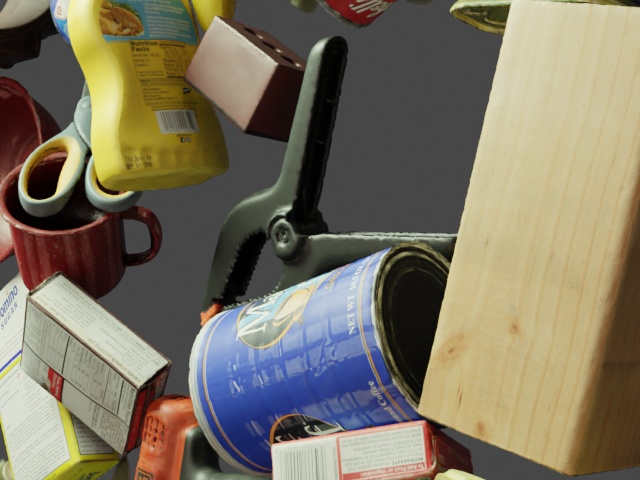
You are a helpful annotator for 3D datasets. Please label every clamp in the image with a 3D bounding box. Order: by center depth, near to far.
[{"bbox_3d":[-0.004,0.001,0.675,0.210,0.036,0.165,-52,61,30],"label":"clamp"}]

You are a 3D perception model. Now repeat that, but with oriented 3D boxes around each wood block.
[{"bbox_3d":[0.129,-0.002,0.515,0.090,0.090,0.206,17,96,42],"label":"wood block"}]

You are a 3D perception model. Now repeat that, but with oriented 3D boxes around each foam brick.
[{"bbox_3d":[-0.042,-0.107,0.712,0.078,0.052,0.051,42,113,36],"label":"foam brick"}]

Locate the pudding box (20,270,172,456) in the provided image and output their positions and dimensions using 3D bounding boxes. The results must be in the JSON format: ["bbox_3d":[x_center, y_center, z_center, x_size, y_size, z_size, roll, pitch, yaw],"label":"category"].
[{"bbox_3d":[-0.163,0.090,0.767,0.113,0.039,0.090,35,136,14],"label":"pudding box"}]

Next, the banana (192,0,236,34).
[{"bbox_3d":[-0.049,-0.225,0.745,0.070,0.037,0.198,27,106,20],"label":"banana"}]

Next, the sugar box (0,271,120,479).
[{"bbox_3d":[-0.221,0.116,0.857,0.093,0.048,0.176,-38,57,33],"label":"sugar box"}]

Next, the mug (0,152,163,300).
[{"bbox_3d":[-0.176,-0.005,0.797,0.093,0.117,0.081,-89,1,-47],"label":"mug"}]

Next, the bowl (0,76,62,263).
[{"bbox_3d":[-0.258,-0.054,0.903,0.162,0.055,0.162,-6,81,42],"label":"bowl"}]

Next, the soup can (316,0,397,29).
[{"bbox_3d":[0.042,-0.183,0.631,0.102,0.068,0.068,-36,62,33],"label":"soup can"}]

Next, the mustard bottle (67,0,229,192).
[{"bbox_3d":[-0.126,-0.132,0.744,0.058,0.096,0.191,-19,81,47],"label":"mustard bottle"}]

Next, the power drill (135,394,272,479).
[{"bbox_3d":[-0.061,0.208,0.691,0.188,0.057,0.184,11,96,42],"label":"power drill"}]

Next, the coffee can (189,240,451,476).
[{"bbox_3d":[0.010,0.070,0.606,0.141,0.102,0.103,-23,70,36],"label":"coffee can"}]

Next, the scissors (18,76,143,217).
[{"bbox_3d":[-0.158,-0.088,0.803,0.096,0.201,0.016,15,139,6],"label":"scissors"}]

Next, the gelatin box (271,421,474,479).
[{"bbox_3d":[0.029,0.123,0.559,0.089,0.073,0.030,-13,63,20],"label":"gelatin box"}]

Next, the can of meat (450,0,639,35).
[{"bbox_3d":[0.125,-0.156,0.559,0.102,0.057,0.084,8,89,43],"label":"can of meat"}]

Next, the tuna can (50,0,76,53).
[{"bbox_3d":[-0.159,-0.171,0.804,0.034,0.085,0.086,-31,65,39],"label":"tuna can"}]
